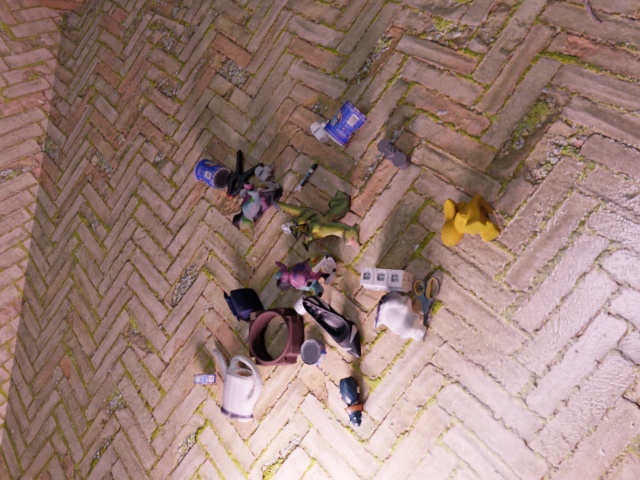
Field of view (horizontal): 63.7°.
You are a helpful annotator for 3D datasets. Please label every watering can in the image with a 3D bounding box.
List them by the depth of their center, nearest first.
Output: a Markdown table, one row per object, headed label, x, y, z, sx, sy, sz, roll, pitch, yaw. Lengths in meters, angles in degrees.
| label | x | y | z | sx | sy | sz | roll | pitch | yaw |
| --- | --- | --- | --- | --- | --- | --- | --- | --- | --- |
| watering can | -0.315 | 0.531 | 1.898 | 0.103 | 0.225 | 0.347 | 12 | -5 | -38 |

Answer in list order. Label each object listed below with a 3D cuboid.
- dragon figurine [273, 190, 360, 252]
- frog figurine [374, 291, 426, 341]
| label | x | y | z | sx | sy | sz | roll | pitch | yaw |
| --- | --- | --- | --- | --- | --- | --- | --- | --- | --- |
| dragon figurine | 0.006 | -0.094 | 1.861 | 0.244 | 0.119 | 0.418 | -32 | 48 | -10 |
| frog figurine | 0.256 | 0.235 | 1.602 | 0.160 | 0.135 | 0.124 | 16 | 20 | 11 |
